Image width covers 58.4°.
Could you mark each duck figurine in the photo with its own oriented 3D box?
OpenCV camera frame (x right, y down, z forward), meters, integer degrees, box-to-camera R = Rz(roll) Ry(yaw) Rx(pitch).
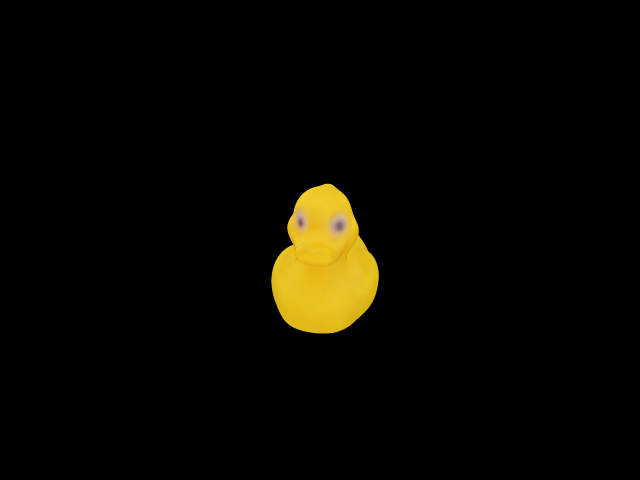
[{"bbox_3d":[0.004,0.001,0.400,0.077,0.086,0.104,6,32,9],"label":"duck figurine"}]
